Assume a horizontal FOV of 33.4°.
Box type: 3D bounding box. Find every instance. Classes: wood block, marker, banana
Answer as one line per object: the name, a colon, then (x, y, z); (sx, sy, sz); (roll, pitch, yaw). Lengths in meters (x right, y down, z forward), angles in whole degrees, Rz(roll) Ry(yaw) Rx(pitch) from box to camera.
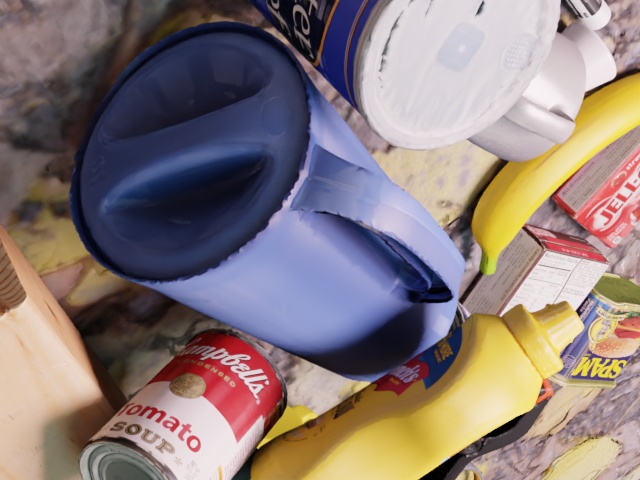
wood block: (-0.166, 0.087, 0.583); (0.090, 0.091, 0.206); (-31, 139, -9)
marker: (0.143, -0.164, 0.637); (0.020, 0.020, 0.121); (-47, 139, 10)
banana: (0.171, -0.059, 0.745); (0.198, 0.037, 0.069); (-44, 156, 7)

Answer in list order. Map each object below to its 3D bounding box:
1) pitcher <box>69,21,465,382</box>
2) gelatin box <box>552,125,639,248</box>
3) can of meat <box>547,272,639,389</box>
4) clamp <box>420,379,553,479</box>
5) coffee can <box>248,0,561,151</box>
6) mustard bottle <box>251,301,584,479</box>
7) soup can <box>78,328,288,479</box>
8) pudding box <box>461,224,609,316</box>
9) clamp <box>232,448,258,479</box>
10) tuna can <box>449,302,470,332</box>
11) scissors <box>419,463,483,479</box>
pitcher: (-0.004, 0.001, 0.579); (0.145, 0.149, 0.242); (-32, 147, 13)
gelatin box: (0.227, -0.043, 0.802); (0.089, 0.030, 0.073); (-49, 139, 11)
can of meat: (0.228, 0.073, 0.891); (0.101, 0.057, 0.084); (9, 118, -42)
clamp: (0.117, 0.164, 0.876); (0.171, 0.039, 0.120); (-28, 140, 11)
coffee can: (0.027, -0.121, 0.496); (0.102, 0.140, 0.103); (-20, 136, -21)
mustard bottle: (0.056, 0.091, 0.574); (0.192, 0.058, 0.096); (-33, -179, 7)
soup can: (-0.071, 0.102, 0.564); (0.102, 0.068, 0.068); (-45, 154, -49)
pudding box: (0.159, 0.045, 0.827); (0.089, 0.039, 0.114); (12, 117, -42)
clamp: (-0.125, 0.180, 0.578); (0.209, 0.036, 0.164); (16, 88, -31)
tuna can: (0.072, 0.077, 0.755); (0.086, 0.086, 0.033); (-44, 138, 5)
scissors: (0.082, 0.204, 0.932); (0.096, 0.016, 0.201); (-42, 137, 6)
